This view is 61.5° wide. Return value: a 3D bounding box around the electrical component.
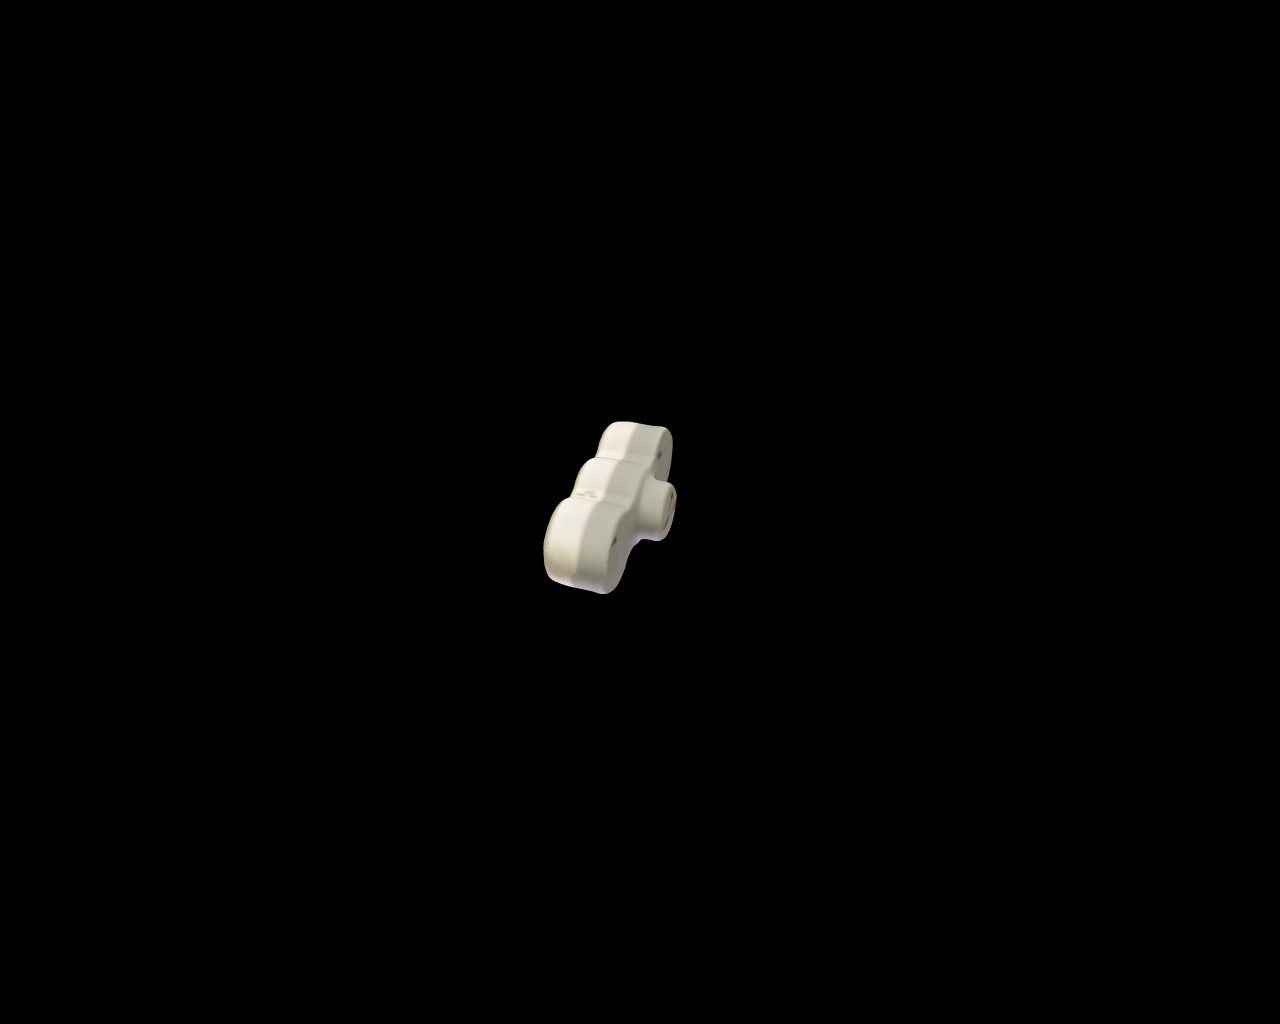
[{"bbox_3d":[0.001,-0.003,0.650,0.074,0.052,0.138,11,39,14],"label":"electrical component"}]
